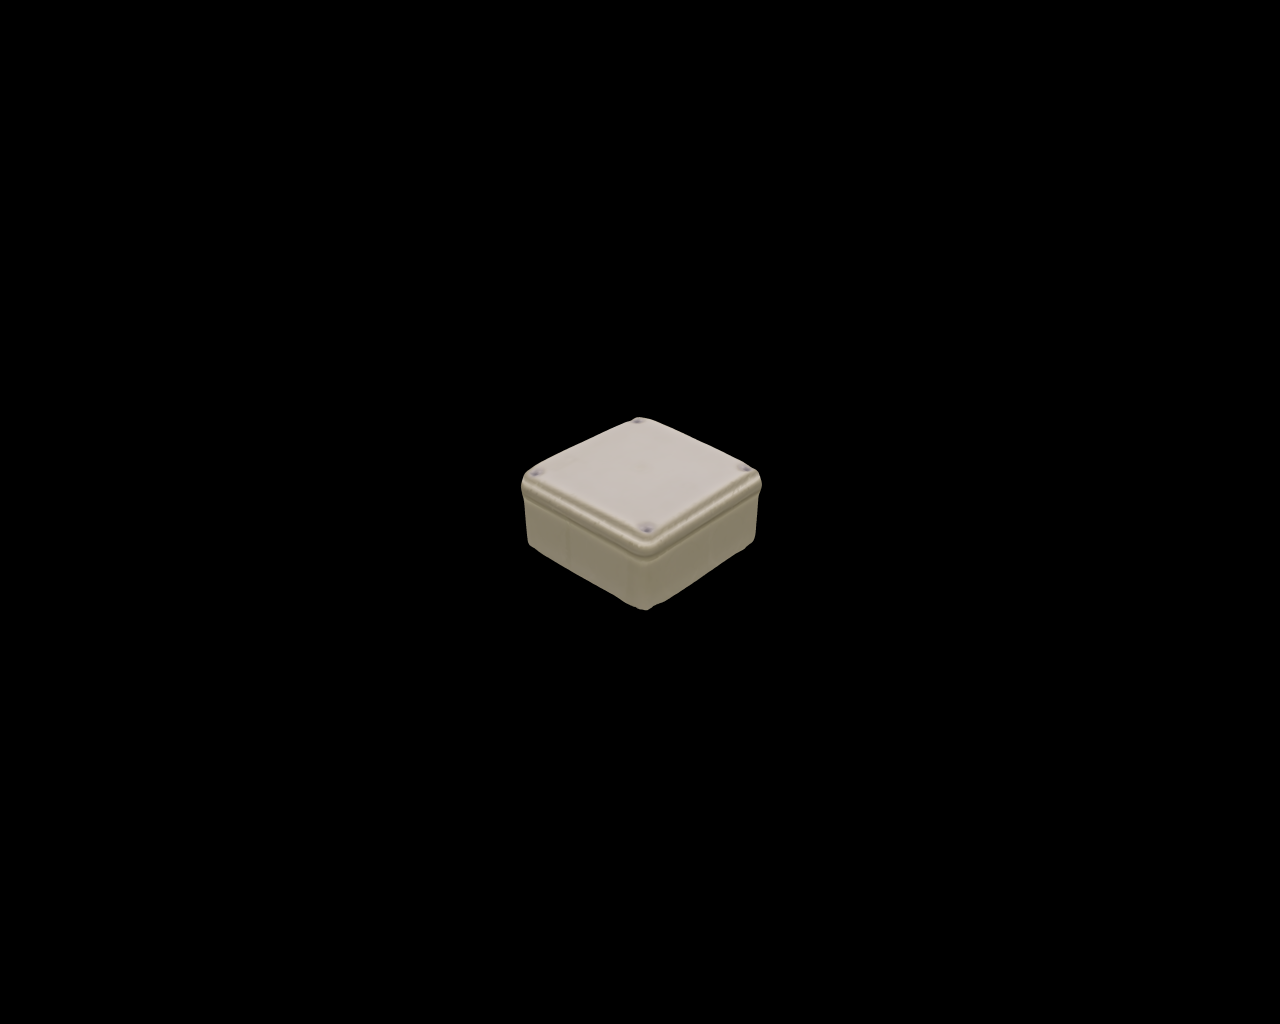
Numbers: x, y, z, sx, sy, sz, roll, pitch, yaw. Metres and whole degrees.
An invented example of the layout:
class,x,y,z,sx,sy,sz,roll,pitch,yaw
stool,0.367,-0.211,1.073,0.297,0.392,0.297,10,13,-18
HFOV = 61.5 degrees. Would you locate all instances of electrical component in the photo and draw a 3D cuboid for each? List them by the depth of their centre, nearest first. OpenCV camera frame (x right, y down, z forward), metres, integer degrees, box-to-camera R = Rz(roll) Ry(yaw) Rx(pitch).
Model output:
class,x,y,z,sx,sy,sz,roll,pitch,yaw
electrical component,0.001,-0.003,0.650,0.109,0.056,0.109,27,42,36
